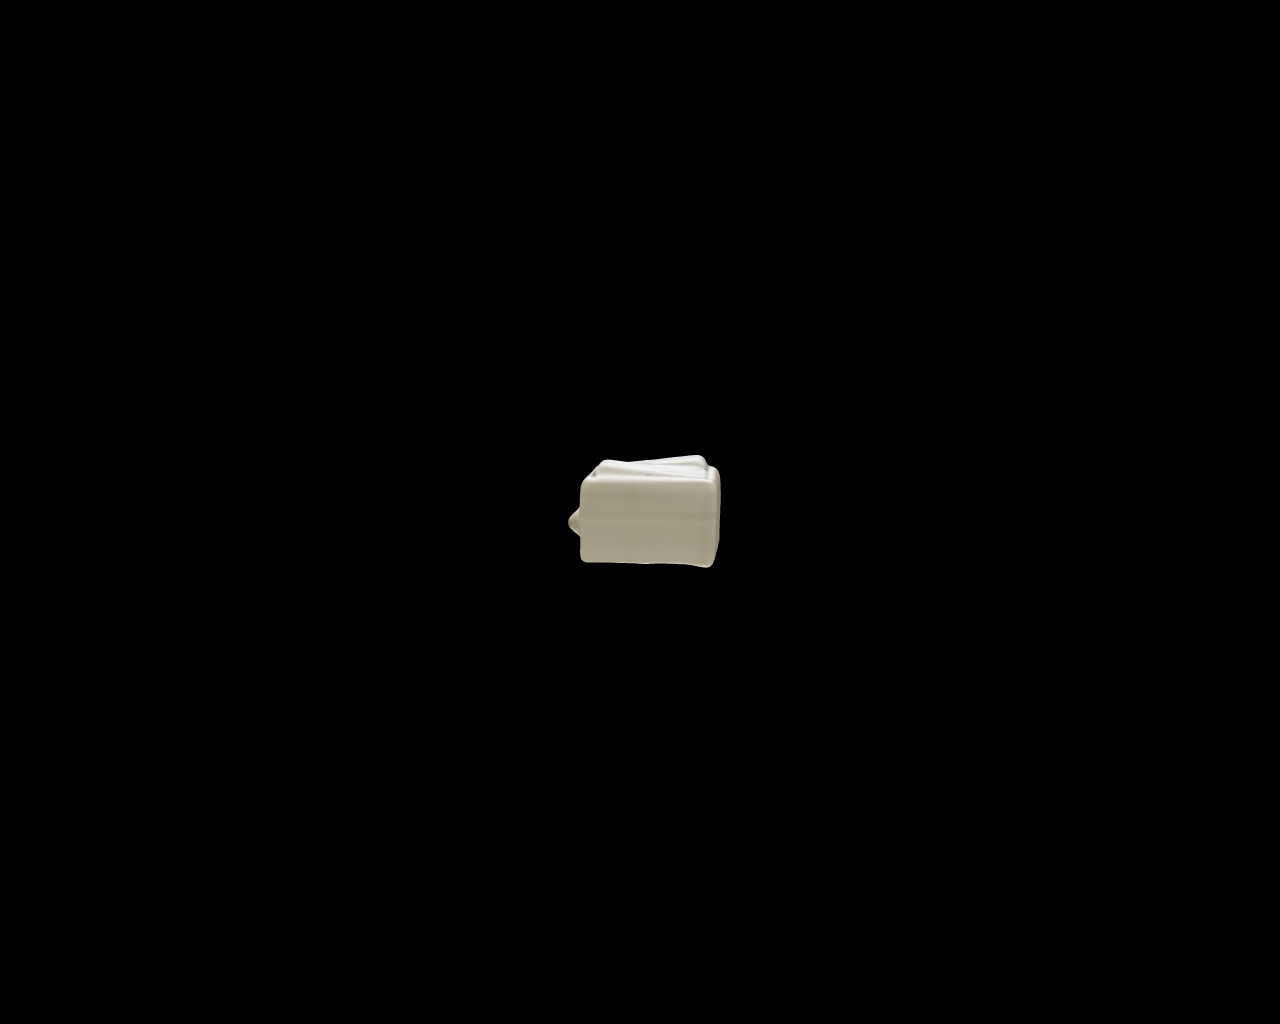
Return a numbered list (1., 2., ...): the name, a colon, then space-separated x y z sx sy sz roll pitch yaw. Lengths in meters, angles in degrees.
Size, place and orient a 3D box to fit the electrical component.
1. electrical component: 0.001 -0.003 0.650 0.096 0.061 0.062 1 12 7
